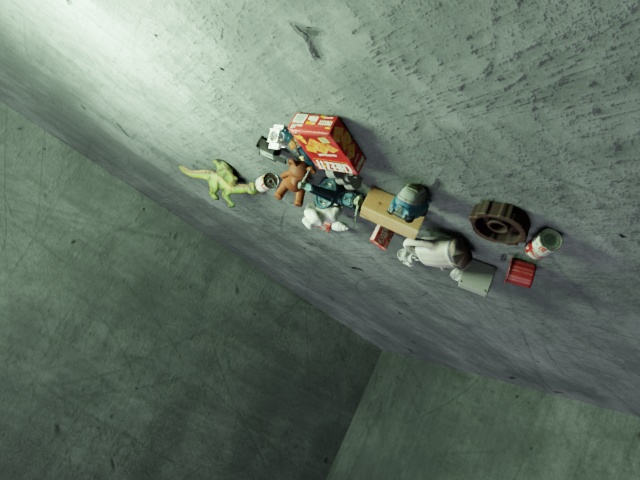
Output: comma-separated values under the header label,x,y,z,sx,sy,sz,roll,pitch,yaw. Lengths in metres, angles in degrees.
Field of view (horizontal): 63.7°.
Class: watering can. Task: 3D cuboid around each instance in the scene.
label,x,y,z,sx,sy,sz,roll,pitch,yaw
watering can,0.452,0.057,1.876,0.224,0.105,0.344,3,163,44

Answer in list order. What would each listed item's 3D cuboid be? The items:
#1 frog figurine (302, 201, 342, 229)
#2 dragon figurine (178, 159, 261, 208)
label,x,y,z,sx,sy,sz,roll,pitch,yaw
frog figurine,0.006,-0.100,1.995,0.138,0.161,0.121,24,163,10
dragon figurine,-0.449,-0.289,2.310,0.410,0.125,0.238,27,145,-3
